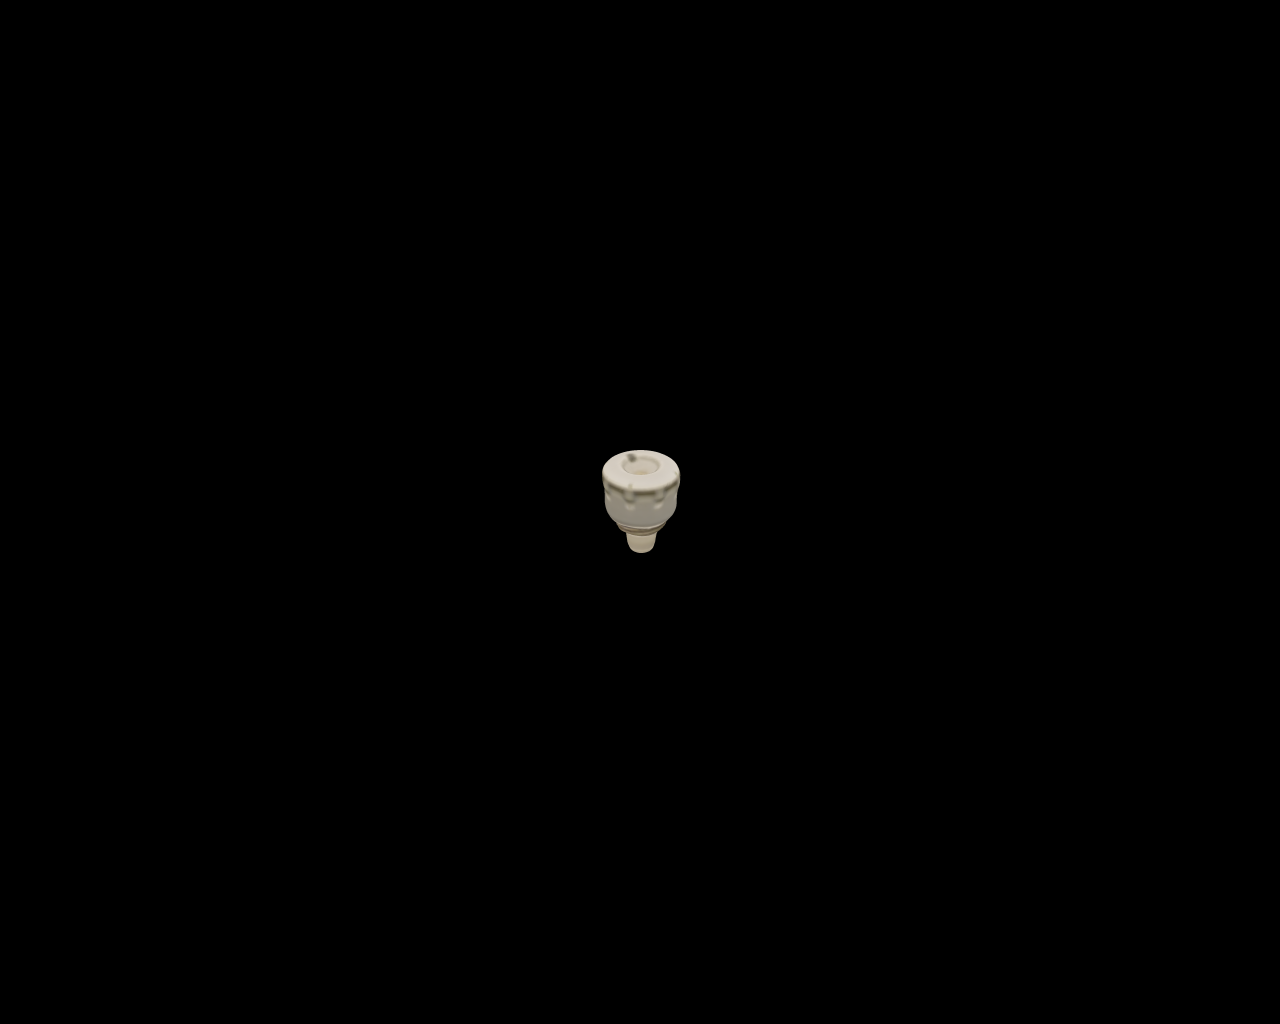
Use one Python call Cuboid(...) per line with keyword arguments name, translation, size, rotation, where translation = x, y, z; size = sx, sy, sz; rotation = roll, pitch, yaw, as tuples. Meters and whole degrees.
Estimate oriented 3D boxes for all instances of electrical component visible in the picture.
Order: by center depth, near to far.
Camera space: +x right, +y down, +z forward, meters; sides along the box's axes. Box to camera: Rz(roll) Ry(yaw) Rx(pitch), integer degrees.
Cuboid(name="electrical component", translation=(0.001, -0.003, 0.650), size=(0.048, 0.062, 0.048), rotation=(0, 33, 0))
